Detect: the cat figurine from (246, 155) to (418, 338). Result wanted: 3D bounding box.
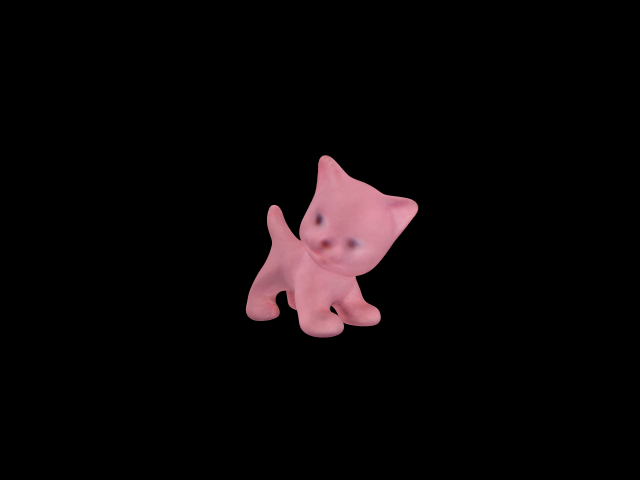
[{"bbox_3d":[0.004,0.001,0.400,0.067,0.118,0.127,-4,6,-43],"label":"cat figurine"}]
